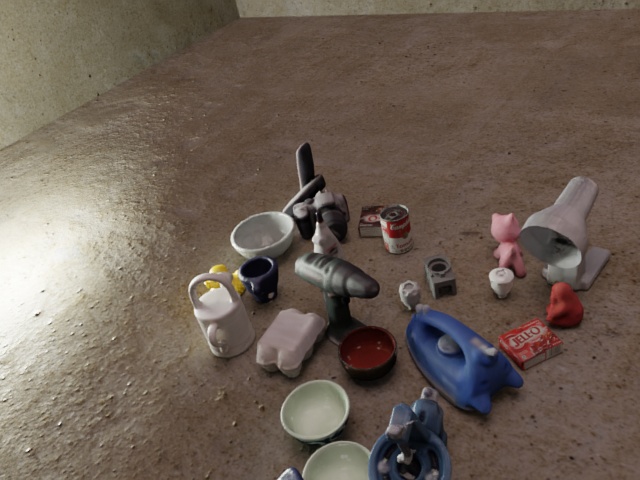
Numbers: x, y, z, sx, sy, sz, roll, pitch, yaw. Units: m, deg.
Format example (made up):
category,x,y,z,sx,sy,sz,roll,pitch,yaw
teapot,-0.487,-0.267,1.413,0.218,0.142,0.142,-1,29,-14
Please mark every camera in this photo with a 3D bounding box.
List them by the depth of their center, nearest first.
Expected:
category,x,y,z,sx,sy,sz,roll,pitch,yaw
camera,0.009,-0.057,1.464,0.143,0.101,0.136,-16,36,-2

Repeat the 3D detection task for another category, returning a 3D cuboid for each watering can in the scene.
category,x,y,z,sx,sy,sz,roll,pitch,yaw
watering can,-0.210,0.140,1.194,0.101,0.194,0.172,-21,36,-9

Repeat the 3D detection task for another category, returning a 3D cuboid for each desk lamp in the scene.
category,x,y,z,sx,sy,sz,roll,pitch,yaw
desk lamp,0.488,-0.005,1.129,0.117,0.214,0.204,20,48,38

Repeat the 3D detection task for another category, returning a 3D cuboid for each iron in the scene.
category,x,y,z,sx,sy,sz,roll,pitch,yaw
iron,0.231,0.184,1.025,0.119,0.142,0.257,-31,39,-21

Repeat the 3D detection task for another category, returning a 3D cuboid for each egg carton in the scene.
category,x,y,z,sx,sy,sz,roll,pitch,yaw
egg carton,-0.058,0.205,1.161,0.107,0.069,0.150,8,41,28

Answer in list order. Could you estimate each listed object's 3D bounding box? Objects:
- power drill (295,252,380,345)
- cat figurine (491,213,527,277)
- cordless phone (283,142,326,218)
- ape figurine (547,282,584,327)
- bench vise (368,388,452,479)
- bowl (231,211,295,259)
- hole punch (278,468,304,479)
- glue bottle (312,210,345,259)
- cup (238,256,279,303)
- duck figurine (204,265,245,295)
category,x,y,z,sx,sy,sz,roll,pitch,yaw
power drill,0.046,0.119,1.121,0.076,0.209,0.228,-35,40,-26
cat figurine,0.405,0.000,1.235,0.067,0.118,0.128,-6,37,12
cordless phone,-0.054,-0.159,1.553,0.093,0.185,0.148,9,42,29
ape figurine,0.457,0.116,1.081,0.078,0.092,0.075,-34,40,-25
bench vise,0.127,0.292,0.847,0.121,0.220,0.207,-8,36,10
bowl,-0.137,0.002,1.458,0.167,0.075,0.167,-9,36,7
hole punch,-0.048,0.416,0.852,0.101,0.091,0.108,-26,37,-16
glue bottle,0.012,0.005,1.317,0.037,0.173,0.078,17,46,36
cup,-0.131,0.105,1.299,0.091,0.095,0.117,-11,36,5
duck figurine,-0.227,0.096,1.353,0.105,0.086,0.077,-35,40,-26
